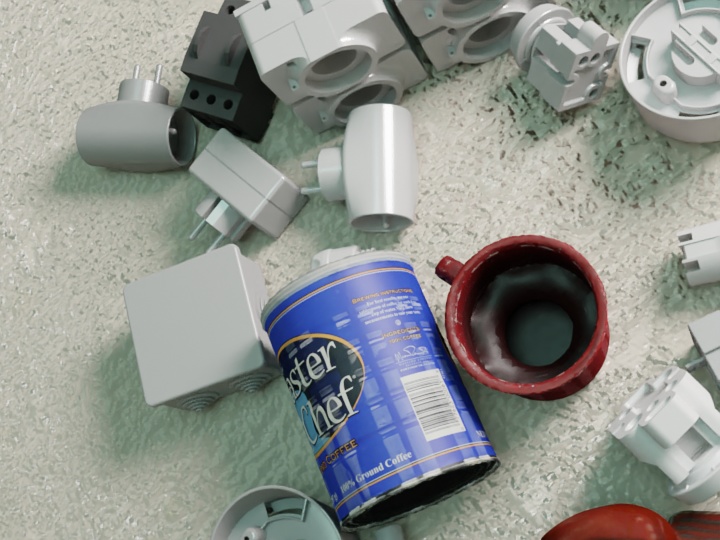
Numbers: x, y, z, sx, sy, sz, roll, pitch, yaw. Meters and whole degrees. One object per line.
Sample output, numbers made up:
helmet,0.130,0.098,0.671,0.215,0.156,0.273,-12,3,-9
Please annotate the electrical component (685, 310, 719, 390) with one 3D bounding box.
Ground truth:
electrical component,0.223,0.051,0.618,0.066,0.048,0.055,-27,61,11

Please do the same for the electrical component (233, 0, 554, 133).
electrical component,0.028,-0.166,0.709,0.186,0.105,0.060,-26,69,12

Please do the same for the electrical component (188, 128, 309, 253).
electrical component,-0.089,-0.045,0.750,0.066,0.047,0.076,39,91,23

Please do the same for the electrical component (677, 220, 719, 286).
electrical component,0.216,-0.012,0.640,0.046,0.040,0.040,-15,72,21

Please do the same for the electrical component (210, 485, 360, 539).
electrical component,-0.045,0.185,0.665,0.099,0.064,0.099,-5,74,18

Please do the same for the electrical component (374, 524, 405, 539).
electrical component,0.025,0.186,0.652,0.048,0.048,0.062,-24,63,12

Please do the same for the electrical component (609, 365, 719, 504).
electrical component,0.182,0.094,0.608,0.057,0.078,0.058,44,93,3

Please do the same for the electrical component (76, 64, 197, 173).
electrical component,-0.162,-0.115,0.795,0.077,0.044,0.079,2,77,20

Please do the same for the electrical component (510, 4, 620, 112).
electrical component,0.130,-0.139,0.694,0.048,0.066,0.055,-20,52,-27

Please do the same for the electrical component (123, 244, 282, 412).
electrical component,-0.104,0.042,0.731,0.100,0.048,0.099,-21,70,13

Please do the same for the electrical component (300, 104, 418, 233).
electrical component,-0.003,-0.066,0.728,0.079,0.043,0.077,-5,75,18

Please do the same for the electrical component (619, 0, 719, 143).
electrical component,0.210,-0.128,0.658,0.099,0.064,0.099,-5,75,18

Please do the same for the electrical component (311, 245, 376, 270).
electrical component,0.000,0.000,0.714,0.061,0.035,0.035,-10,73,14
